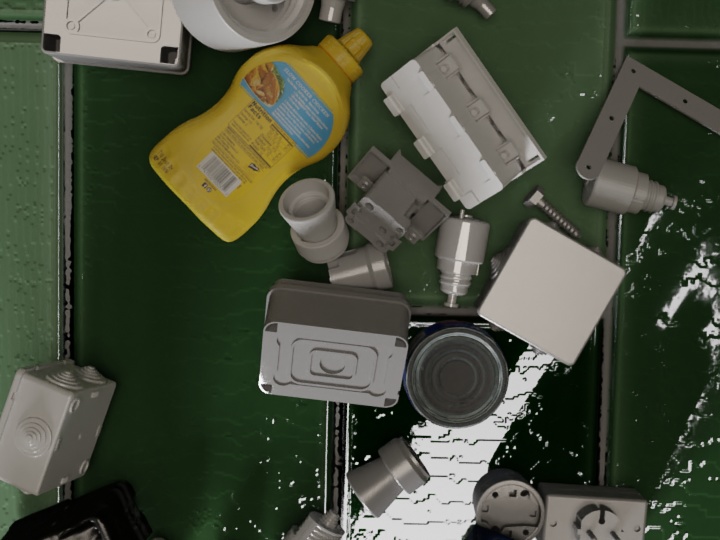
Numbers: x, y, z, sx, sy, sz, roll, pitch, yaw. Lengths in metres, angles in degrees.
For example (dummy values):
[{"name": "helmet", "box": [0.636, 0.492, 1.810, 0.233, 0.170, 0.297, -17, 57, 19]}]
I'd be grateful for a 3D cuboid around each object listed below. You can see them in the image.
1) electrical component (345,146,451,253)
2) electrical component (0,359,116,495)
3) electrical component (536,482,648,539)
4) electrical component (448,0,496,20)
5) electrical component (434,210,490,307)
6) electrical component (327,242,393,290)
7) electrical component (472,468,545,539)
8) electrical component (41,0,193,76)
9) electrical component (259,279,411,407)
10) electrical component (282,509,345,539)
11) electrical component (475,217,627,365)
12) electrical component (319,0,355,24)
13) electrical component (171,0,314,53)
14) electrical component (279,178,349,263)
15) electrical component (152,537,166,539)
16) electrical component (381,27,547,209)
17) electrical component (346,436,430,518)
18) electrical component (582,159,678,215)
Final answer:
[{"name": "electrical component", "box": [0.025, -0.052, 0.842, 0.081, 0.042, 0.063, 40, 50, -3]}, {"name": "electrical component", "box": [-0.239, 0.122, 0.838, 0.048, 0.100, 0.099, 21, 94, 10]}, {"name": "electrical component", "box": [0.189, 0.206, 0.865, 0.083, 0.075, 0.047, 4, 94, -2]}, {"name": "electrical component", "box": [0.083, -0.224, 0.849, 0.035, 0.035, 0.061, -44, 97, 2]}, {"name": "electrical component", "box": [0.080, -0.009, 0.863, 0.040, 0.040, 0.078, 9, 95, -2]}, {"name": "electrical component", "box": [0.000, 0.000, 0.863, 0.046, 0.040, 0.040, -14, 95, 5]}, {"name": "electrical component", "box": [0.119, 0.192, 0.876, 0.055, 0.047, 0.055, 0, 95, -1]}, {"name": "electrical component", "box": [-0.184, -0.212, 0.832, 0.109, 0.056, 0.108, 6, 94, -2]}, {"name": "electrical component", "box": [-0.020, 0.056, 0.844, 0.113, 0.057, 0.078, 7, 127, -2]}, {"name": "electrical component", "box": [-0.044, 0.230, 0.878, 0.043, 0.043, 0.081, 36, 93, -4]}, {"name": "electrical component", "box": [0.150, 0.015, 0.862, 0.100, 0.048, 0.099, 29, 93, -3]}, {"name": "electrical component", "box": [-0.018, -0.225, 0.842, 0.048, 0.048, 0.062, 11, 101, -2]}, {"name": "electrical component", "box": [-0.082, -0.219, 0.806, 0.108, 0.060, 0.108, -8, 102, -39]}, {"name": "electrical component", "box": [-0.035, -0.038, 0.841, 0.045, 0.055, 0.045, -8, 51, 10]}, {"name": "electrical component", "box": [-0.176, 0.254, 0.878, 0.040, 0.040, 0.078, 45, 93, -4]}, {"name": "electrical component", "box": [0.076, -0.114, 0.837, 0.079, 0.063, 0.121, -32, 96, 42]}, {"name": "electrical component", "box": [0.023, 0.167, 0.874, 0.055, 0.045, 0.045, -37, 95, 1]}, {"name": "electrical component", "box": [0.215, -0.064, 0.862, 0.078, 0.040, 0.040, 14, 94, -2]}]
